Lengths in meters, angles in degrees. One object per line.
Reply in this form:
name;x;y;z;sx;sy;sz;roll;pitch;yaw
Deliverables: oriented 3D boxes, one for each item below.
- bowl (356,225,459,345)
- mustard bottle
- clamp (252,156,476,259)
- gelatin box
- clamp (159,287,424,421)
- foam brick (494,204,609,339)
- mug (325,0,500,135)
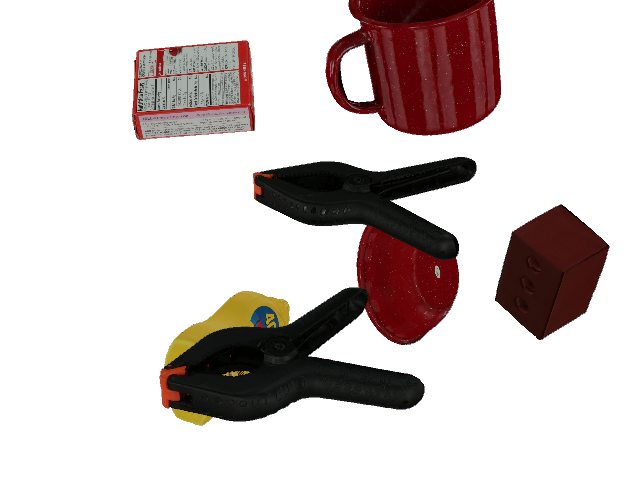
bowl;0.113;0.039;1.237;0.055;0.162;0.161;-9;-6;40
mustard bottle;-0.086;0.106;1.109;0.058;0.096;0.191;12;26;25
clamp;0.043;-0.045;0.992;0.210;0.036;0.164;10;32;17
gelatin box;-0.095;-0.112;0.799;0.089;0.073;0.030;-5;-40;0
clamp;-0.024;0.078;0.729;0.171;0.039;0.120;-3;28;-9
foam brick;0.173;0.024;0.801;0.051;0.078;0.053;-25;51;-26
mug;0.059;-0.115;0.666;0.117;0.081;0.093;-23;37;-13
